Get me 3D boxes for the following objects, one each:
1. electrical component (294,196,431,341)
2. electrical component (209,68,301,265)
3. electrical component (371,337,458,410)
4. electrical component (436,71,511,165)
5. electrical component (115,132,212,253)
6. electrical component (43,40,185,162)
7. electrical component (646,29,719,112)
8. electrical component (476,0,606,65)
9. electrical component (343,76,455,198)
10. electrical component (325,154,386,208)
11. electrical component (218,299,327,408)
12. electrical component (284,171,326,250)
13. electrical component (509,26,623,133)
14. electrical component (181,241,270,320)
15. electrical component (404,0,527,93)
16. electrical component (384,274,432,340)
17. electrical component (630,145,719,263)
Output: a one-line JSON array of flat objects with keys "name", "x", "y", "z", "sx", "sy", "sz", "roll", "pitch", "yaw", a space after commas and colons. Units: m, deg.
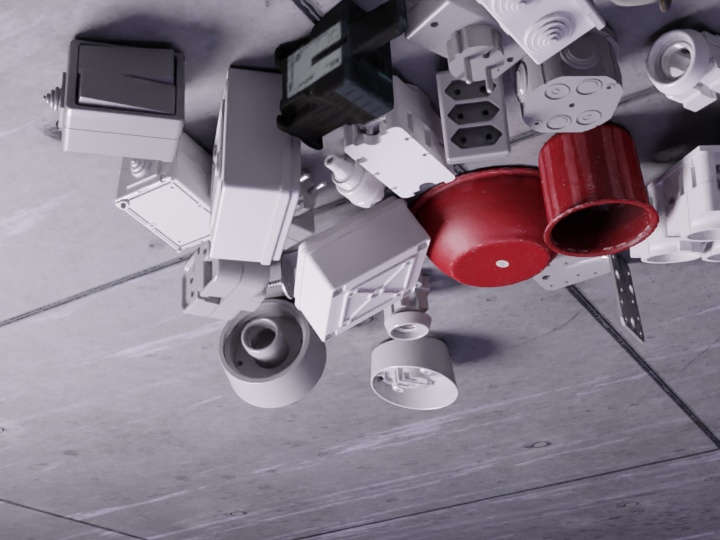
[{"name": "electrical component", "x": 0.000, "y": 0.000, "z": 0.973, "sx": 0.109, "sy": 0.056, "sz": 0.108, "roll": -28, "pitch": 158, "yaw": -20}, {"name": "electrical component", "x": -0.080, "y": -0.076, "z": 0.806, "sx": 0.056, "sy": 0.108, "sz": 0.108, "roll": 5, "pitch": 151, "yaw": -11}, {"name": "electrical component", "x": 0.061, "y": 0.119, "z": 1.244, "sx": 0.099, "sy": 0.064, "sz": 0.099, "roll": -3, "pitch": 152, "yaw": -2}, {"name": "electrical component", "x": 0.085, "y": -0.115, "z": 0.812, "sx": 0.047, "sy": 0.065, "sz": 0.077, "roll": -7, "pitch": -179, "yaw": 5}, {"name": "electrical component", "x": -0.150, "y": -0.069, "z": 0.866, "sx": 0.062, "sy": 0.061, "sz": 0.096, "roll": -19, "pitch": 141, "yaw": 26}, {"name": "electrical component", "x": -0.173, "y": -0.121, "z": 0.756, "sx": 0.096, "sy": 0.061, "sz": 0.061, "roll": 4, "pitch": 151, "yaw": -16}, {"name": "electrical component", "x": 0.242, "y": -0.148, "z": 0.785, "sx": 0.055, "sy": 0.048, "sz": 0.066, "roll": 10, "pitch": 150, "yaw": -40}, {"name": "electrical component", "x": 0.093, "y": -0.182, "z": 0.642, "sx": 0.048, "sy": 0.099, "sz": 0.100, "roll": -33, "pitch": 143, "yaw": 21}, {"name": "electrical component", "x": 0.029, "y": -0.104, "z": 0.824, "sx": 0.050, "sy": 0.055, "sz": 0.089, "roll": -19, "pitch": 149, "yaw": 27}, {"name": "electrical component", "x": -0.007, "y": -0.078, "z": 0.893, "sx": 0.035, "sy": 0.035, "sz": 0.061, "roll": -22, "pitch": 146, "yaw": 29}, {"name": "electrical component", "x": -0.094, "y": 0.080, "z": 1.108, "sx": 0.108, "sy": 0.108, "sz": 0.060, "roll": -9, "pitch": 146, "yaw": 9}, {"name": "electrical component", "x": -0.062, "y": -0.061, "z": 0.903, "sx": 0.077, "sy": 0.047, "sz": 0.066, "roll": -28, "pitch": 144, "yaw": 37}, {"name": "electrical component", "x": 0.150, "y": -0.139, "z": 0.780, "sx": 0.080, "sy": 0.051, "sz": 0.080, "roll": -3, "pitch": 152, "yaw": -2}, {"name": "electrical component", "x": -0.125, "y": 0.007, "z": 1.014, "sx": 0.059, "sy": 0.053, "sz": 0.095, "roll": 12, "pitch": 148, "yaw": -28}, {"name": "electrical component", "x": 0.076, "y": -0.152, "z": 0.718, "sx": 0.083, "sy": 0.075, "sz": 0.047, "roll": 16, "pitch": 146, "yaw": -34}, {"name": "electrical component", "x": 0.048, "y": 0.038, "z": 1.098, "sx": 0.048, "sy": 0.055, "sz": 0.066, "roll": 8, "pitch": 150, "yaw": -21}, {"name": "electrical component", "x": 0.304, "y": -0.050, "z": 0.904, "sx": 0.105, "sy": 0.060, "sz": 0.186, "roll": -1, "pitch": 170, "yaw": -4}]
